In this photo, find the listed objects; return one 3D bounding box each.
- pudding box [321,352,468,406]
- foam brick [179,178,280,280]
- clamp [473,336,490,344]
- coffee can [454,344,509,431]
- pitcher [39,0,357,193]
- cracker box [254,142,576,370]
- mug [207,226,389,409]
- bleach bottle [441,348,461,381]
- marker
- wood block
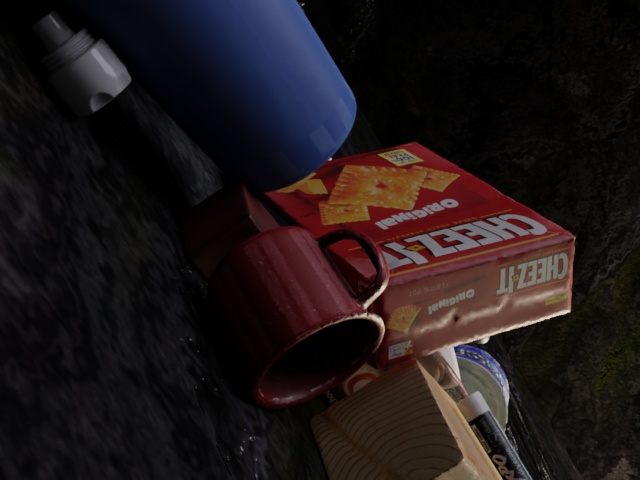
[{"bbox_3d":[0.051,0.108,0.825,0.113,0.090,0.039,52,9,-29],"label":"pudding box"},{"bbox_3d":[-0.053,0.008,0.733,0.078,0.053,0.051,52,11,-37],"label":"foam brick"},{"bbox_3d":[0.094,0.074,1.114,0.171,0.120,0.039,47,32,-32],"label":"clamp"},{"bbox_3d":[0.133,0.158,1.044,0.103,0.103,0.140,59,9,6],"label":"coffee can"},{"bbox_3d":[-0.087,-0.146,0.707,0.242,0.145,0.149,51,1,-34],"label":"pitcher"},{"bbox_3d":[0.060,0.000,0.802,0.214,0.164,0.072,39,-42,54],"label":"cracker box"},{"bbox_3d":[-0.010,0.038,0.667,0.081,0.117,0.093,57,14,29],"label":"mug"},{"bbox_3d":[0.082,0.109,0.942,0.251,0.102,0.068,-112,-173,-49],"label":"bleach bottle"},{"bbox_3d":[0.133,0.160,0.729,0.121,0.020,0.020,59,9,14],"label":"marker"},{"bbox_3d":[0.089,0.185,0.768,0.206,0.090,0.091,48,13,-44],"label":"wood block"}]
